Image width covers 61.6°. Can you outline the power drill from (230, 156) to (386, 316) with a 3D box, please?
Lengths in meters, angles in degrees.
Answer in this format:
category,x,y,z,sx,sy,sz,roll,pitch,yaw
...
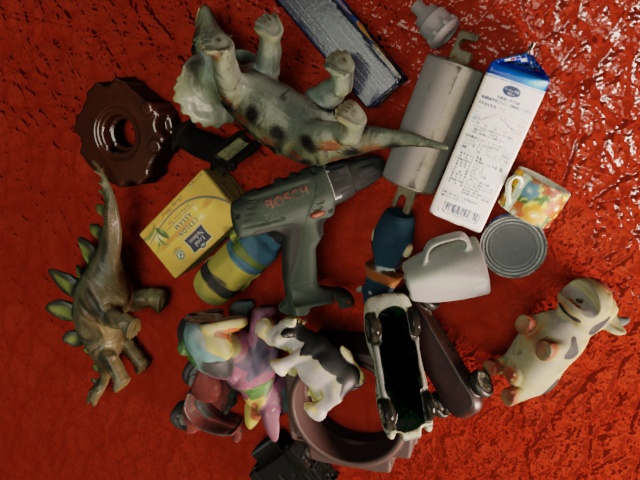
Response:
category,x,y,z,sx,sy,sz,roll,pitch,yaw
power drill,-0.002,-0.002,0.769,0.232,0.086,0.207,-12,108,-7

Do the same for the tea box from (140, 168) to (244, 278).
category,x,y,z,sx,sy,sz,roll,pitch,yaw
tea box,-0.195,-0.029,0.863,0.169,0.068,0.098,-41,88,23

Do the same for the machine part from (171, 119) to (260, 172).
category,x,y,z,sx,sy,sz,roll,pitch,yaw
machine part,-0.166,-0.146,0.825,0.139,0.084,0.039,21,145,22

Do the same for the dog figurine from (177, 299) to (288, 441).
category,x,y,z,sx,sy,sz,roll,pitch,yaw
dog figurine,-0.123,0.212,0.847,0.109,0.191,0.219,-2,97,47

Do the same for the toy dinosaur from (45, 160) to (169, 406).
category,x,y,z,sx,sy,sz,roll,pitch,yaw
toy dinosaur,-0.378,0.101,0.939,0.199,0.105,0.470,25,113,12

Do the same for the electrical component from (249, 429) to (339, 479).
category,x,y,z,sx,sy,sz,roll,pitch,yaw
electrical component,-0.053,0.398,0.933,0.134,0.058,0.115,47,112,2

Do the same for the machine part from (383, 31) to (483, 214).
category,x,y,z,sx,sy,sz,roll,pitch,yaw
machine part,0.145,-0.150,0.707,0.079,0.079,0.243,23,111,12

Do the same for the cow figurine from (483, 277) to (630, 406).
category,x,y,z,sx,sy,sz,roll,pitch,yaw
cow figurine,0.316,0.129,0.707,0.086,0.127,0.194,57,139,41

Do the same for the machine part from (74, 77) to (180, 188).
category,x,y,z,sx,sy,sz,roll,pitch,yaw
machine part,-0.316,-0.173,0.874,0.180,0.056,0.179,5,106,19

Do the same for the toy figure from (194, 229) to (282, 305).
category,x,y,z,sx,sy,sz,roll,pitch,yaw
toy figure,-0.126,0.030,0.842,0.180,0.089,0.082,-38,84,24

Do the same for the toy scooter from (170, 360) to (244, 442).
category,x,y,z,sx,sy,sz,roll,pitch,yaw
toy scooter,-0.182,0.283,0.938,0.135,0.075,0.183,27,114,11

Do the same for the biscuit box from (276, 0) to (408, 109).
category,x,y,z,sx,sy,sz,roll,pitch,yaw
biscuit box,0.030,-0.273,0.724,0.063,0.059,0.202,-39,90,25

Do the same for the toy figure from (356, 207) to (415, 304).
category,x,y,z,sx,sy,sz,roll,pitch,yaw
toy figure,0.099,0.031,0.782,0.058,0.064,0.154,2,116,-22

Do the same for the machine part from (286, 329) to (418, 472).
category,x,y,z,sx,sy,sz,roll,pitch,yaw
machine part,0.052,0.250,0.841,0.201,0.087,0.201,3,106,18

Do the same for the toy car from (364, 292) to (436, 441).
category,x,y,z,sx,sy,sz,roll,pitch,yaw
toy car,0.108,0.172,0.740,0.073,0.056,0.201,-9,86,-8

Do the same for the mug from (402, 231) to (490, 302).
category,x,y,z,sx,sy,sz,roll,pitch,yaw
mug,0.166,0.039,0.725,0.107,0.081,0.109,-16,137,8

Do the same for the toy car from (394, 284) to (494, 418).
category,x,y,z,sx,sy,sz,roll,pitch,yaw
toy car,0.166,0.157,0.774,0.089,0.053,0.202,-45,64,34

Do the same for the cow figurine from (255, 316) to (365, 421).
category,x,y,z,sx,sy,sz,roll,pitch,yaw
cow figurine,-0.017,0.161,0.766,0.098,0.068,0.167,-43,77,10

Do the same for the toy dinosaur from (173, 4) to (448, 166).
category,x,y,z,sx,sy,sz,roll,pitch,yaw
toy dinosaur,-0.043,-0.172,0.723,0.405,0.131,0.192,36,154,5
